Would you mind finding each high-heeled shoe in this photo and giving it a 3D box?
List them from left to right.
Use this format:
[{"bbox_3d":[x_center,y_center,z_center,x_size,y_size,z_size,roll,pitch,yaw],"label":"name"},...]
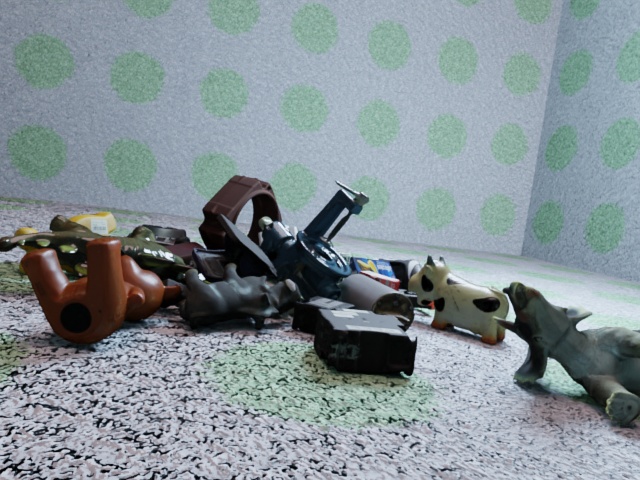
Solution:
[{"bbox_3d":[0.162,0.088,1.320,0.145,0.086,0.249,1,4,-9],"label":"high-heeled shoe"}]

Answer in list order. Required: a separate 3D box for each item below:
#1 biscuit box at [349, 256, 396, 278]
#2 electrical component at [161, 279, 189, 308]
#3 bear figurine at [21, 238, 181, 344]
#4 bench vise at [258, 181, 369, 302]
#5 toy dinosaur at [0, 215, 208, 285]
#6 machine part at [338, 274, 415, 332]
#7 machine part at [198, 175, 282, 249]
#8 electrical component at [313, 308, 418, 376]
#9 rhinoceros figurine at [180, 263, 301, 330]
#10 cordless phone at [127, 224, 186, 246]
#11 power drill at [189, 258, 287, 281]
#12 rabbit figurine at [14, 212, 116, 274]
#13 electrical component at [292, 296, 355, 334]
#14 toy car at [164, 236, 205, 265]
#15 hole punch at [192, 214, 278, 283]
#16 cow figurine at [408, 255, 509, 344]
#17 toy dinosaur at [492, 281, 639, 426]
[{"bbox_3d":[0.102,0.079,1.197,0.063,0.059,0.202,-27,-17,26],"label":"biscuit box"},{"bbox_3d":[-0.234,0.082,0.824,0.063,0.021,0.094,-25,-38,33],"label":"electrical component"},{"bbox_3d":[-0.266,0.055,0.694,0.120,0.131,0.196,-10,9,9],"label":"bear figurine"},{"bbox_3d":[-0.008,-0.005,0.970,0.128,0.240,0.224,21,24,-48],"label":"bench vise"},{"bbox_3d":[-0.307,0.046,0.931,0.471,0.105,0.199,10,9,-42],"label":"toy dinosaur"},{"bbox_3d":[0.091,0.109,0.923,0.079,0.079,0.243,6,4,-17],"label":"machine part"},{"bbox_3d":[-0.183,-0.036,1.290,0.087,0.201,0.201,16,52,30],"label":"machine part"},{"bbox_3d":[0.054,0.131,0.714,0.115,0.058,0.134,9,4,-10],"label":"electrical component"},{"bbox_3d":[-0.117,0.086,0.808,0.190,0.073,0.112,-2,19,-40],"label":"rhinoceros figurine"},{"bbox_3d":[-0.380,0.032,1.197,0.147,0.088,0.184,8,15,3],"label":"cordless phone"},{"bbox_3d":[-0.130,0.067,1.136,0.208,0.086,0.232,2,-2,30],"label":"power drill"},{"bbox_3d":[-0.490,0.021,1.016,0.173,0.121,0.162,-6,6,33],"label":"rabbit figurine"},{"bbox_3d":[0.016,0.120,0.851,0.075,0.047,0.119,12,8,31],"label":"electrical component"},{"bbox_3d":[-0.321,0.039,1.115,0.089,0.053,0.202,37,28,25],"label":"toy car"},{"bbox_3d":[-0.146,0.035,0.912,0.115,0.092,0.142,40,0,-36],"label":"hole punch"},{"bbox_3d":[0.246,0.101,0.975,0.195,0.127,0.085,15,5,40],"label":"cow figurine"},{"bbox_3d":[0.416,0.157,0.701,0.405,0.131,0.192,13,4,-14],"label":"toy dinosaur"}]
